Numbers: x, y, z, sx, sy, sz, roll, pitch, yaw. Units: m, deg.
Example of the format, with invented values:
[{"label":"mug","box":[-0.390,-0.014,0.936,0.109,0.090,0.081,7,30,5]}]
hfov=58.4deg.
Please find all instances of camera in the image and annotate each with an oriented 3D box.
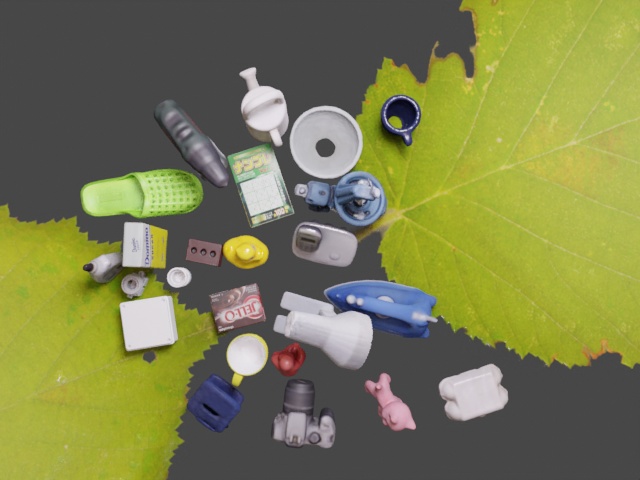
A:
[{"label":"camera","box":[-0.033,0.388,1.281,0.143,0.100,0.137,6,87,-2]}]

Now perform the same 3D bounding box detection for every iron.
[{"label":"iron","box":[0.136,0.149,1.278,0.258,0.141,0.119,13,87,-1]}]

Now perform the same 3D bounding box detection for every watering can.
[{"label":"watering can","box":[-0.128,-0.293,1.265,0.173,0.194,0.101,44,87,1]}]

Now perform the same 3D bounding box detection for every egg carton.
[{"label":"egg carton","box":[0.351,0.352,1.312,0.150,0.069,0.107,-18,88,-3]}]

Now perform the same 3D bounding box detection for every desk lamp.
[{"label":"desk lamp","box":[0.001,0.193,1.235,0.203,0.213,0.118,16,87,-1]}]

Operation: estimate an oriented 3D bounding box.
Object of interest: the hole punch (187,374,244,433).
[{"label":"hole punch","box":[-0.234,0.371,1.279,0.108,0.091,0.101,37,87,0]}]

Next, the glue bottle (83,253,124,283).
[{"label":"glue bottle","box":[-0.476,0.059,1.245,0.078,0.173,0.037,-44,89,-3]}]

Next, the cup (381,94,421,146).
[{"label":"cup","box":[0.185,-0.267,1.324,0.091,0.095,0.118,-17,88,-3]}]

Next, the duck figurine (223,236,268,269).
[{"label":"duck figurine","box":[-0.171,0.027,1.301,0.104,0.086,0.077,10,87,-1]}]

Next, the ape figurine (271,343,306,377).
[{"label":"ape figurine","box":[-0.072,0.273,1.289,0.078,0.092,0.076,10,87,-1]}]

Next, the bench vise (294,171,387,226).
[{"label":"bench vise","box":[0.052,-0.086,1.248,0.207,0.219,0.121,-10,87,-2]}]

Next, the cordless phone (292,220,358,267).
[{"label":"cordless phone","box":[0.012,0.005,1.259,0.147,0.185,0.094,10,87,-1]}]

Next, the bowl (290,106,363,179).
[{"label":"bowl","box":[0.014,-0.219,1.326,0.167,0.074,0.167,0,87,-2]}]

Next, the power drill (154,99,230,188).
[{"label":"power drill","box":[-0.263,-0.194,1.248,0.075,0.208,0.229,-40,89,-3]}]

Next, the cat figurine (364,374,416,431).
[{"label":"cat figurine","box":[0.157,0.371,1.280,0.067,0.117,0.128,-31,88,-3]}]
